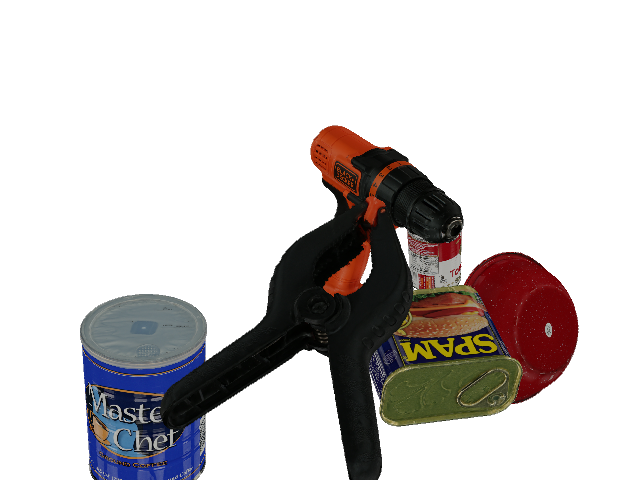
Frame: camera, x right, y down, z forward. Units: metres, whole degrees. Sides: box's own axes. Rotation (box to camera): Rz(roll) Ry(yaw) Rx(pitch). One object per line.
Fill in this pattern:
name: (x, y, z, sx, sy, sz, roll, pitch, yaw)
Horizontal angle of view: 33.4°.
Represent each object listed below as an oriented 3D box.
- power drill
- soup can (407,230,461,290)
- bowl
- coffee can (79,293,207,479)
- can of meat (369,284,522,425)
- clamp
power drill: (0.051, 0.009, 0.956, 0.057, 0.188, 0.185, -12, 34, -32)
soup can: (0.141, 0.007, 1.326, 0.068, 0.102, 0.068, -4, 34, 2)
bowl: (0.216, 0.092, 1.109, 0.161, 0.162, 0.055, 0, -2, -34)
coffee can: (-0.147, 0.131, 0.900, 0.103, 0.140, 0.103, 3, 28, -2)
can of meat: (0.082, 0.080, 0.771, 0.102, 0.057, 0.084, -5, 39, -12)
clamp: (0.008, 0.052, 0.565, 0.120, 0.171, 0.039, 26, -26, 20)
